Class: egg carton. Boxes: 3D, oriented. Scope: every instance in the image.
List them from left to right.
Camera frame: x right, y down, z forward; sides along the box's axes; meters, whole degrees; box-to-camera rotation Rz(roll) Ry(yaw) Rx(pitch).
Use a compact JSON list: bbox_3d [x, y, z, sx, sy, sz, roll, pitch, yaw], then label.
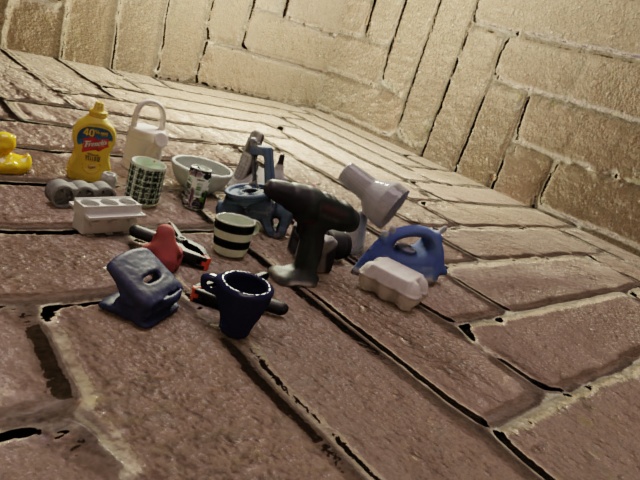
[{"bbox_3d":[0.161,0.094,1.255,0.150,0.069,0.107,26,21,23],"label":"egg carton"}]

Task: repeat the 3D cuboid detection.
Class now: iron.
[{"bbox_3d":[0.200,0.022,1.376,0.259,0.141,0.118,4,23,-34],"label":"iron"}]

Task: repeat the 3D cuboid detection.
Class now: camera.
[{"bbox_3d":[0.012,0.005,1.321,0.137,0.101,0.142,8,21,-26],"label":"camera"}]

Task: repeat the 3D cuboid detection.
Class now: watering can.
[{"bbox_3d":[-0.464,-0.282,1.549,0.172,0.194,0.101,25,20,22],"label":"watering can"}]

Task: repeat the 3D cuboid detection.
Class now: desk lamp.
[{"bbox_3d":[0.100,-0.074,1.443,0.202,0.213,0.118,24,20,18],"label":"desk lamp"}]

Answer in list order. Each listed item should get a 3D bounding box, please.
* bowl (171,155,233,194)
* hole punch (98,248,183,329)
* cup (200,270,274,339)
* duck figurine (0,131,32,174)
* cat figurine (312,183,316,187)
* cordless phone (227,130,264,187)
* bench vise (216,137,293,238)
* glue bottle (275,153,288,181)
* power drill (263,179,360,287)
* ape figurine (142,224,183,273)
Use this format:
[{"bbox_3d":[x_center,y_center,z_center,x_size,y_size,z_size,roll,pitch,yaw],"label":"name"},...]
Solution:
[{"bbox_3d":[-0.323,-0.168,1.543,0.167,0.075,0.167,16,19,-5],"label":"bowl"},{"bbox_3d":[-0.272,0.072,0.897,0.101,0.091,0.109,21,19,11],"label":"hole punch"},{"bbox_3d":[-0.141,0.105,0.915,0.118,0.095,0.091,16,19,-5],"label":"cup"},{"bbox_3d":[-0.696,-0.197,1.273,0.105,0.086,0.077,4,23,-35],"label":"duck figurine"},{"bbox_3d":[-0.021,-0.097,1.548,0.067,0.118,0.128,19,19,3],"label":"cat figurine"},{"bbox_3d":[-0.181,-0.207,1.606,0.094,0.185,0.147,-4,29,-47],"label":"cordless phone"},{"bbox_3d":[-0.129,-0.128,1.380,0.208,0.220,0.121,9,21,-24],"label":"bench vise"},{"bbox_3d":[-0.119,-0.144,1.507,0.078,0.173,0.037,7,22,-28],"label":"glue bottle"},{"bbox_3d":[-0.033,-0.012,1.161,0.230,0.208,0.075,4,23,-34],"label":"power drill"},{"bbox_3d":[-0.285,0.014,1.045,0.078,0.092,0.076,10,20,-21],"label":"ape figurine"}]
